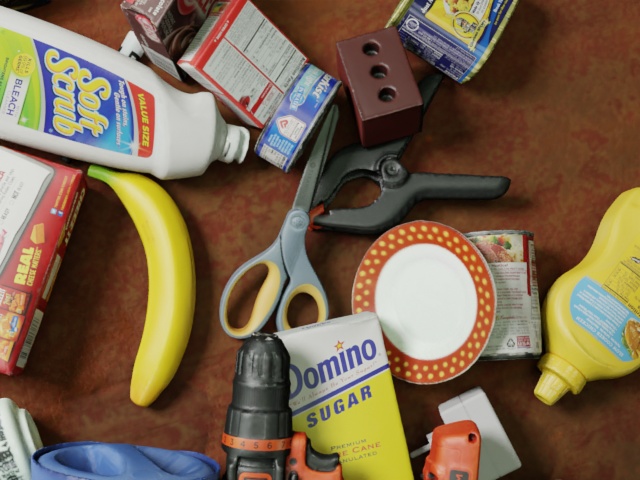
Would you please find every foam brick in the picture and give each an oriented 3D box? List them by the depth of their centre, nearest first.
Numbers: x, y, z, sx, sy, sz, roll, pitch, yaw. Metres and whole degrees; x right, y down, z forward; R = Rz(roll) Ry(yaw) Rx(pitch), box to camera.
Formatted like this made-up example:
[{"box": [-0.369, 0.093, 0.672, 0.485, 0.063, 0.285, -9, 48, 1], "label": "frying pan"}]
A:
[{"box": [0.048, -0.123, 0.861, 0.053, 0.051, 0.078, -17, 68, -2], "label": "foam brick"}]

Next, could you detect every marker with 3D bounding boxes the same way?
[{"box": [-0.177, -0.115, 0.869, 0.020, 0.020, 0.121, 29, 80, -3], "label": "marker"}]

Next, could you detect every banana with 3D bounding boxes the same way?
[{"box": [-0.132, 0.030, 0.849, 0.069, 0.037, 0.198, -13, 83, 7], "label": "banana"}]

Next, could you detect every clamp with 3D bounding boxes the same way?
[{"box": [0.059, -0.065, 0.885, 0.171, 0.039, 0.120, -20, 70, -8], "label": "clamp"}]

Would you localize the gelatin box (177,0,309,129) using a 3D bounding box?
[{"box": [-0.061, -0.144, 0.862, 0.089, 0.030, 0.073, 40, 77, -38], "label": "gelatin box"}]

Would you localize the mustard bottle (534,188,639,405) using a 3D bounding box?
[{"box": [0.239, 0.056, 0.882, 0.096, 0.058, 0.191, 40, 79, -5], "label": "mustard bottle"}]

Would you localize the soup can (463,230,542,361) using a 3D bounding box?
[{"box": [0.143, 0.046, 0.866, 0.068, 0.068, 0.102, -2, 83, -8], "label": "soup can"}]

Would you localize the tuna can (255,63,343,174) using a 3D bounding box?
[{"box": [-0.018, -0.098, 0.854, 0.034, 0.086, 0.086, 31, 79, -1], "label": "tuna can"}]

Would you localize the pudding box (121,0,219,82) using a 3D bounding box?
[{"box": [-0.108, -0.188, 0.839, 0.039, 0.113, 0.090, 30, 80, 8], "label": "pudding box"}]

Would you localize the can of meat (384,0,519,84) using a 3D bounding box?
[{"box": [0.112, -0.192, 0.893, 0.084, 0.057, 0.102, 32, 67, -5], "label": "can of meat"}]

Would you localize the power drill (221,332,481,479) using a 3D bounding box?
[{"box": [0.021, 0.164, 0.786, 0.187, 0.057, 0.184, 4, 92, 0], "label": "power drill"}]

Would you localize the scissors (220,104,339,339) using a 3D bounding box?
[{"box": [-0.006, 0.001, 0.853, 0.096, 0.016, 0.202, 33, 96, -11], "label": "scissors"}]

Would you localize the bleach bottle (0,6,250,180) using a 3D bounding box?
[{"box": [-0.174, -0.112, 0.823, 0.250, 0.068, 0.102, 14, 96, -19], "label": "bleach bottle"}]

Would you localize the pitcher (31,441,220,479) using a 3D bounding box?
[{"box": [-0.149, 0.270, 0.749, 0.148, 0.145, 0.243, 5, 89, -45], "label": "pitcher"}]

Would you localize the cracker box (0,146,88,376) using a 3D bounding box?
[{"box": [-0.305, -0.004, 0.811, 0.213, 0.072, 0.164, 17, 79, -4], "label": "cracker box"}]

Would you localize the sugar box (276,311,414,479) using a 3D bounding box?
[{"box": [0.018, 0.152, 0.837, 0.093, 0.048, 0.176, -13, 93, -8], "label": "sugar box"}]
